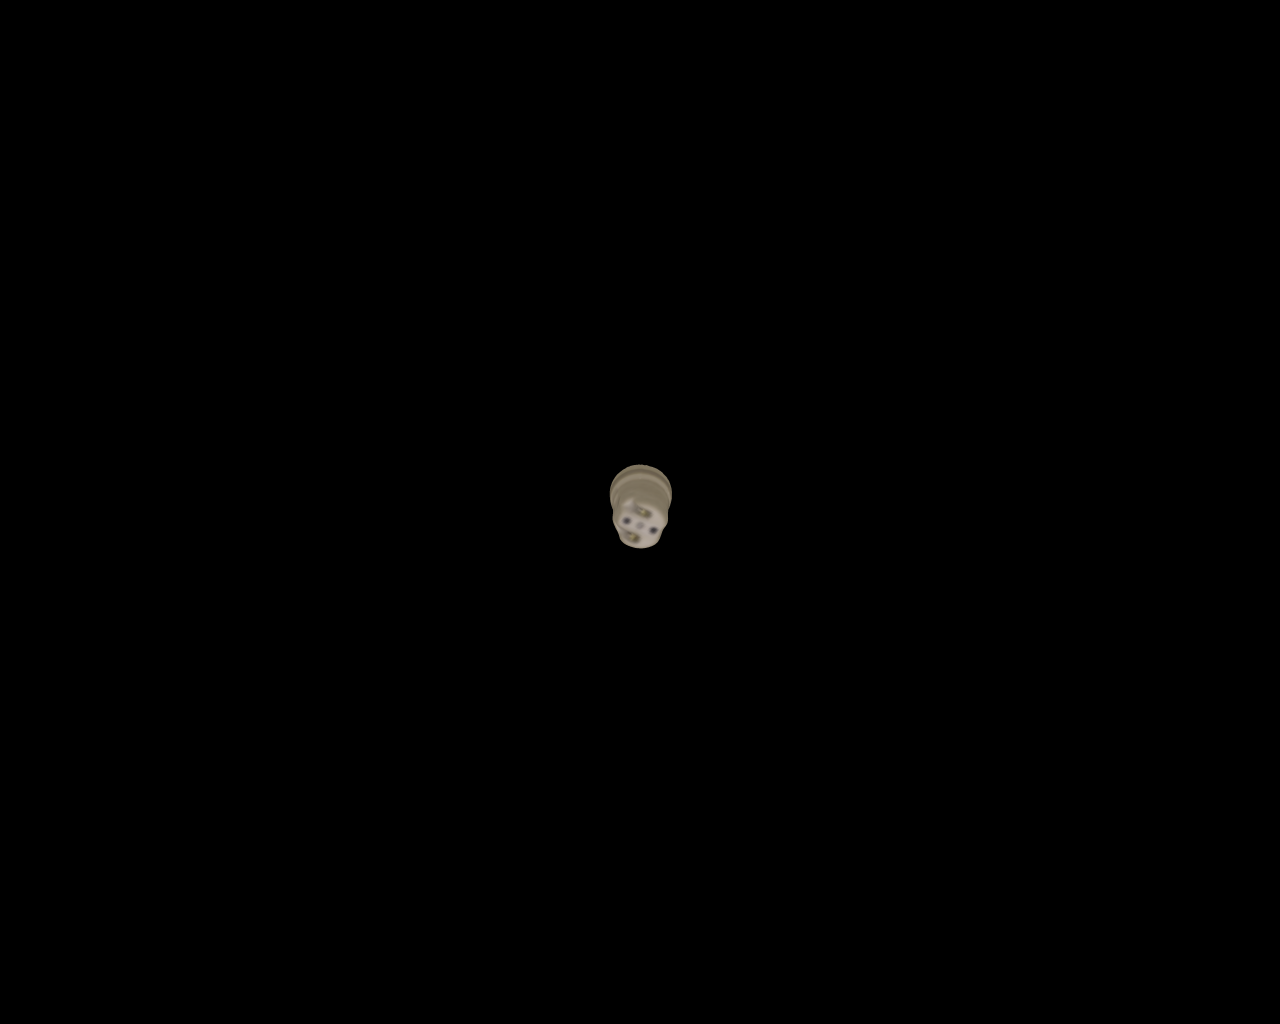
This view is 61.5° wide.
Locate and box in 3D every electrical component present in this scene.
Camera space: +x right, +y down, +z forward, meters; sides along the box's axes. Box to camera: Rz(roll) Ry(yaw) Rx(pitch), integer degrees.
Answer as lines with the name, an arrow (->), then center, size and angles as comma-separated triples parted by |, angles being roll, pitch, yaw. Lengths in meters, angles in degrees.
electrical component -> 0.001, -0.003, 0.650 | 0.040, 0.040, 0.046 | 0, 30, 0
